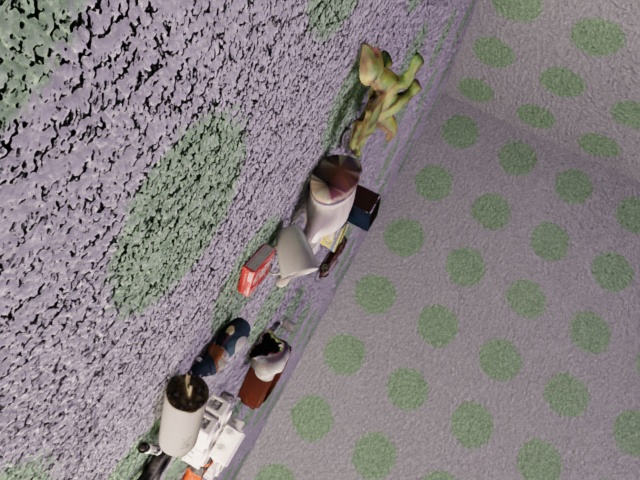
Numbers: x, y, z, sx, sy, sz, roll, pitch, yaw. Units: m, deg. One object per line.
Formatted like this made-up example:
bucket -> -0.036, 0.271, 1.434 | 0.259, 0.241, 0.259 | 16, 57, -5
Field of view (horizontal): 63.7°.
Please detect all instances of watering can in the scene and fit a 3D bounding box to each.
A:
watering can -> 0.004, -0.060, 1.202 | 0.355, 0.104, 0.219 | -56, 168, -33

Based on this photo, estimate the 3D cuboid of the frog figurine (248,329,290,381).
frog figurine -> -0.152, 0.364, 1.549 | 0.141, 0.123, 0.155 | -81, 176, -48

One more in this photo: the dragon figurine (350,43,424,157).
dragon figurine -> 0.128, -0.295, 1.195 | 0.247, 0.123, 0.401 | -52, 157, -24
